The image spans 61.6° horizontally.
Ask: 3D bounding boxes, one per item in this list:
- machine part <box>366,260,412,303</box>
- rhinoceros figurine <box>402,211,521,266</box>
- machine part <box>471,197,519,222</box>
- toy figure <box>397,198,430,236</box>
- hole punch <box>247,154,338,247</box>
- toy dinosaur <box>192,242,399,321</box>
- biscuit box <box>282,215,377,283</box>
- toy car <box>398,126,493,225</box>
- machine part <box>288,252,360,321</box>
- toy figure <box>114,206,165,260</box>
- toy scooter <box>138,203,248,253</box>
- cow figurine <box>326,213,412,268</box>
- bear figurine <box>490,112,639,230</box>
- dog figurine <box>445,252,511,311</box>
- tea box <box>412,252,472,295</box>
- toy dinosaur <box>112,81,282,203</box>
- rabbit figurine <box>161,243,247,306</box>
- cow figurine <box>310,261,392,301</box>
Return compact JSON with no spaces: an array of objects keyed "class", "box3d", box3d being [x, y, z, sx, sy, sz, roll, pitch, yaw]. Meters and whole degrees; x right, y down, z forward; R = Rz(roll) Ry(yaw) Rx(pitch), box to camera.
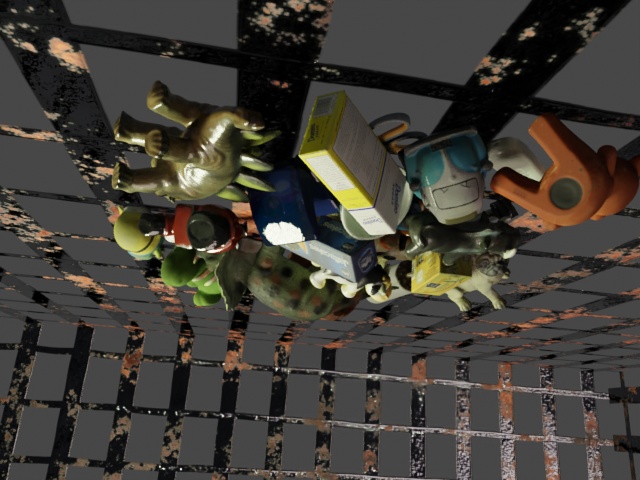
[{"class":"machine part","box3d":[0.172,0.103,1.291,0.079,0.079,0.243,12,161,-22]},{"class":"rhinoceros figurine","box3d":[0.216,-0.009,0.820,0.190,0.073,0.112,6,159,-23]},{"class":"machine part","box3d":[0.262,-0.030,0.907,0.084,0.039,0.139,-13,170,-39]},{"class":"toy figure","box3d":[0.156,-0.037,0.908,0.064,0.057,0.154,1,167,31]},{"class":"hole punch","box3d":[-0.047,-0.056,0.795,0.142,0.092,0.115,-7,128,40]},{"class":"toy dinosaur","box3d":[-0.050,0.083,1.025,0.405,0.192,0.131,27,177,-9]},{"class":"biscuit box","box3d":[-0.002,-0.003,0.875,0.203,0.059,0.062,24,141,37]},{"class":"toy car","box3d":[0.169,-0.072,0.705,0.109,0.103,0.161,-14,158,11]},{"class":"machine part","box3d":[0.006,0.081,1.117,0.179,0.179,0.056,6,164,-7]},{"class":"toy figure","box3d":[-0.352,-0.004,1.059,0.082,0.089,0.180,1,160,-11]},{"class":"toy scooter","box3d":[-0.183,-0.021,0.858,0.184,0.075,0.135,7,-176,30]},{"class":"cow figurine","box3d":[0.092,-0.002,0.982,0.195,0.085,0.127,13,161,-18]},{"class":"bear figurine","box3d":[0.330,-0.084,0.685,0.196,0.132,0.120,-18,145,-47]},{"class":"dog figurine","box3d":[0.308,0.052,1.111,0.172,0.121,0.190,-8,145,22]},{"class":"tea box","box3d":[0.241,0.046,1.076,0.068,0.098,0.169,7,163,-8]},{"class":"toy dinosaur","box3d":[-0.171,-0.100,0.718,0.198,0.105,0.472,11,172,-32]},{"class":"rabbit figurine","box3d":[-0.243,0.050,1.092,0.121,0.159,0.170,-9,167,32]},{"class":"cow figurine","box3d":[0.072,0.058,0.951,0.167,0.068,0.098,19,152,-23]}]
